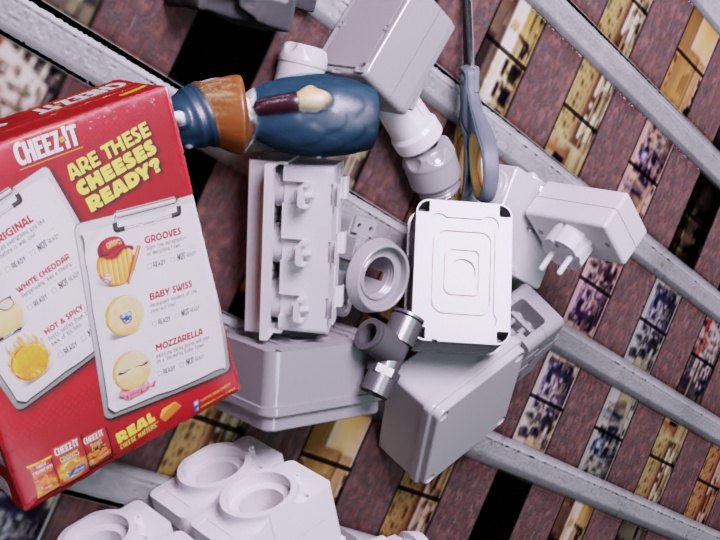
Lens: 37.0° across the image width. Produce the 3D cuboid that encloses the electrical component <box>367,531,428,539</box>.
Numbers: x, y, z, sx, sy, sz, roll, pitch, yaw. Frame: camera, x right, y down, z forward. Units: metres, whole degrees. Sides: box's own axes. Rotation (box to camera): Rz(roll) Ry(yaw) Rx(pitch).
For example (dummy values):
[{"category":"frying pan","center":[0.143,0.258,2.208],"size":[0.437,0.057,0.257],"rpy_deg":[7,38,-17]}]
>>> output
[{"category":"electrical component","center":[0.032,0.255,0.931],"size":[0.055,0.048,0.066],"rpy_deg":[-13,111,-31]}]

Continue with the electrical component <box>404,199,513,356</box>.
[{"category":"electrical component","center":[0.075,0.007,0.837],"size":[0.078,0.057,0.113],"rpy_deg":[4,77,-3]}]

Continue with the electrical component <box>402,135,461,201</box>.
[{"category":"electrical component","center":[0.060,-0.074,0.859],"size":[0.043,0.043,0.062],"rpy_deg":[-41,128,-26]}]

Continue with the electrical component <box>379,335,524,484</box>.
[{"category":"electrical component","center":[0.074,0.105,0.891],"size":[0.109,0.056,0.108],"rpy_deg":[-33,148,-30]}]

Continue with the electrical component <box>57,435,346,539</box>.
[{"category":"electrical component","center":[-0.118,0.190,0.736],"size":[0.186,0.105,0.060],"rpy_deg":[-28,120,-33]}]

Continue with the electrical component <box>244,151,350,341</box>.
[{"category":"electrical component","center":[-0.044,-0.018,0.759],"size":[0.078,0.063,0.121],"rpy_deg":[-57,151,-74]}]

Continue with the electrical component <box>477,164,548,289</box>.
[{"category":"electrical component","center":[0.128,-0.038,0.925],"size":[0.100,0.048,0.099],"rpy_deg":[26,83,-42]}]

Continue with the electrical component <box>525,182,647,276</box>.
[{"category":"electrical component","center":[0.174,-0.026,0.876],"size":[0.075,0.083,0.047],"rpy_deg":[-51,128,-20]}]

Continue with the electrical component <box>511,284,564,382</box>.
[{"category":"electrical component","center":[0.133,0.060,0.932],"size":[0.056,0.050,0.089],"rpy_deg":[-33,159,-31]}]

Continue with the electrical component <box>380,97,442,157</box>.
[{"category":"electrical component","center":[0.036,-0.116,0.827],"size":[0.040,0.040,0.046],"rpy_deg":[-49,123,-20]}]

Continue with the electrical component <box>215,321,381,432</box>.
[{"category":"electrical component","center":[-0.044,0.075,0.786],"size":[0.113,0.078,0.057],"rpy_deg":[-4,102,-41]}]

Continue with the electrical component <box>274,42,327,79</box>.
[{"category":"electrical component","center":[-0.045,-0.127,0.755],"size":[0.035,0.035,0.061],"rpy_deg":[6,101,-43]}]

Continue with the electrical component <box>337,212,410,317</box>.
[{"category":"electrical component","center":[0.000,0.000,0.817],"size":[0.058,0.057,0.078],"rpy_deg":[15,93,-43]}]

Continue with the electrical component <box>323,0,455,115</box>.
[{"category":"electrical component","center":[0.022,-0.166,0.784],"size":[0.061,0.062,0.096],"rpy_deg":[38,77,-41]}]
